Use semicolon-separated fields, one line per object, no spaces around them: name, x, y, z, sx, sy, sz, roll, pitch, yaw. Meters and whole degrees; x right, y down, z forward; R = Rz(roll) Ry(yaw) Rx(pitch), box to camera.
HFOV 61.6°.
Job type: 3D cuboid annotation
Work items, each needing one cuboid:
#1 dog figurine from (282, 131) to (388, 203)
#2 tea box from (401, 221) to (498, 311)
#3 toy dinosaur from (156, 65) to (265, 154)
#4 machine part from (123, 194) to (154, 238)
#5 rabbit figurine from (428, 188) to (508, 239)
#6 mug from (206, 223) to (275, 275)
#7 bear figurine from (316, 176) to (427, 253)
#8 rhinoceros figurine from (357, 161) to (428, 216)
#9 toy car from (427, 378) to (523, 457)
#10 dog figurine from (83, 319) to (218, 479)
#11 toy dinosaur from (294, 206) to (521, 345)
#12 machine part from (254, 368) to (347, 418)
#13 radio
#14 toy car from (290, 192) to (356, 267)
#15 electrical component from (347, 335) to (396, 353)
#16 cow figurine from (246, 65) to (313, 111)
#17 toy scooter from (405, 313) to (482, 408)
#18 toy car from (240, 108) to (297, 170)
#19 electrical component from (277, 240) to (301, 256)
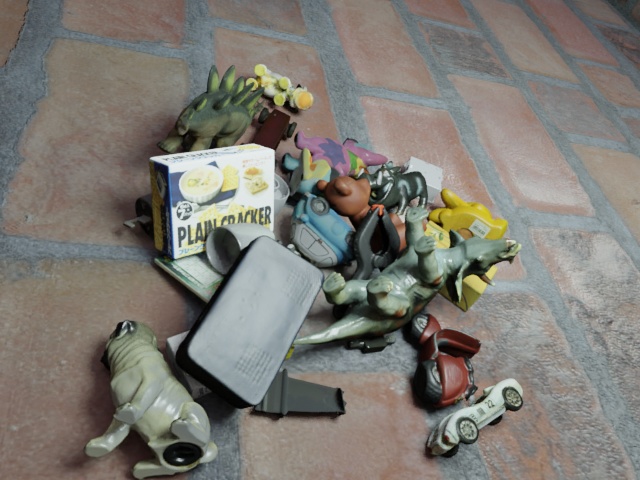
dog figurine;0.039;-0.148;1.149;0.219;0.108;0.192;7;50;-22
tea box;0.257;0.050;1.082;0.170;0.068;0.098;37;46;11
toy dinosaur;-0.192;-0.240;1.072;0.105;0.198;0.471;35;12;-4
machine part;-0.242;-0.067;0.977;0.243;0.079;0.079;-28;64;-37
rabbit figurine;0.320;-0.036;1.176;0.162;0.121;0.173;30;30;17
mug;-0.118;0.011;0.907;0.110;0.080;0.107;22;24;28
bear figurine;0.093;-0.061;1.041;0.132;0.120;0.195;-40;106;-20
rhinoceros figurine;0.157;-0.111;1.142;0.190;0.112;0.073;-4;17;-38
toy car;0.251;0.283;0.861;0.202;0.073;0.056;-17;61;-34
dog figurine;-0.217;0.205;0.734;0.172;0.121;0.191;44;17;-28
toy dinosaur;0.134;0.088;0.907;0.405;0.192;0.131;-34;38;-5
machine part;-0.027;0.236;0.815;0.139;0.039;0.084;13;40;-9
radio;-0.099;0.113;0.782;0.131;0.073;0.229;36;57;-12
toy car;-0.002;-0.003;1.011;0.103;0.109;0.162;-42;84;-14
electrical component;0.086;0.164;0.938;0.094;0.021;0.063;-1;50;-23
cow figurine;-0.089;-0.364;1.317;0.167;0.068;0.098;29;15;3
toy scooter;0.224;0.205;0.922;0.135;0.075;0.184;11;42;-12
toy car;-0.117;-0.216;1.181;0.089;0.053;0.202;23;49;-3
electrical component;-0.080;0.041;0.965;0.078;0.045;0.102;42;49;15
